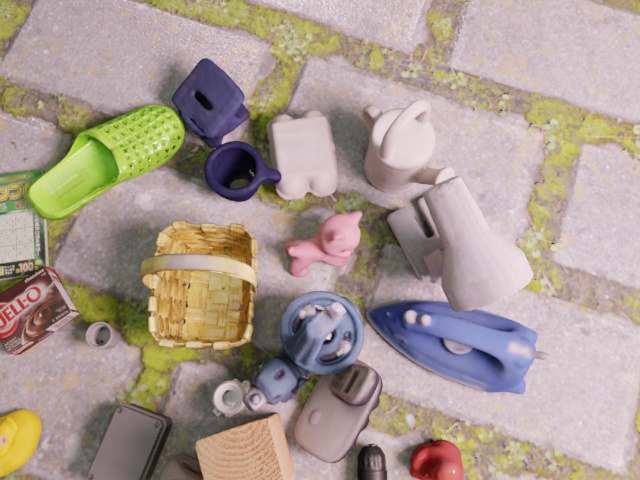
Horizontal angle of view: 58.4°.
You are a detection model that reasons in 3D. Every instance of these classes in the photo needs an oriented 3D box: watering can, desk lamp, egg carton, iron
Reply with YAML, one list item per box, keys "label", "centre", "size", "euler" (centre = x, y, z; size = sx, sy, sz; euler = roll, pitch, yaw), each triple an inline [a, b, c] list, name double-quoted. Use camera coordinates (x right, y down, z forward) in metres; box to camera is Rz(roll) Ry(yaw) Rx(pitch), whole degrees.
- label: "watering can"
  centre: [0.132, -0.145, 0.873]
  size: [0.172, 0.194, 0.101]
  euler: [26, 77, 6]
- label: "desk lamp"
  centre: [0.192, 0.006, 0.825]
  size: [0.118, 0.213, 0.203]
  euler: [-27, 77, -7]
- label: "egg carton"
  centre: [-0.027, -0.138, 0.933]
  size: [0.107, 0.069, 0.150]
  euler: [-10, 76, -3]
- label: "iron"
  centre: [0.194, 0.139, 0.828]
  size: [0.258, 0.141, 0.119]
  euler: [17, 76, 3]

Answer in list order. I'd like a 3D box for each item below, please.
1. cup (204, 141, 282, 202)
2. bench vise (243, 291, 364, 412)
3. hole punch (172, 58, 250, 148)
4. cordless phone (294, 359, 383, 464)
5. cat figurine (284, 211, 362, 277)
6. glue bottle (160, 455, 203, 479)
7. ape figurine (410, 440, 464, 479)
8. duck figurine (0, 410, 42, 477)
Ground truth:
- label: "cup"
  centre: [-0.117, -0.097, 0.908]
  size: [0.117, 0.095, 0.092]
  euler: [7, 75, 1]
- label: "bench vise"
  centre: [-0.013, 0.156, 0.779]
  size: [0.121, 0.220, 0.207]
  euler: [27, 77, 6]
- label: "hole punch"
  centre: [-0.181, -0.224, 0.941]
  size: [0.101, 0.091, 0.108]
  euler: [-43, 80, -11]
- label: "cordless phone"
  centre: [0.028, 0.230, 0.779]
  size: [0.094, 0.185, 0.148]
  euler: [26, 77, 6]
- label: "cat figurine"
  centre: [0.008, 0.003, 0.872]
  size: [0.128, 0.118, 0.067]
  euler: [-17, 76, -5]
- label: "glue bottle"
  centre: [-0.182, 0.323, 0.758]
  size: [0.078, 0.173, 0.037]
  euler: [23, 76, 5]
- label: "ape figurine"
  centre: [0.172, 0.321, 0.806]
  size: [0.076, 0.092, 0.077]
  euler: [-40, 79, -10]
- label: "duck figurine"
  centre: [-0.455, 0.290, 0.807]
  size: [0.077, 0.086, 0.105]
  euler: [38, 78, 9]
